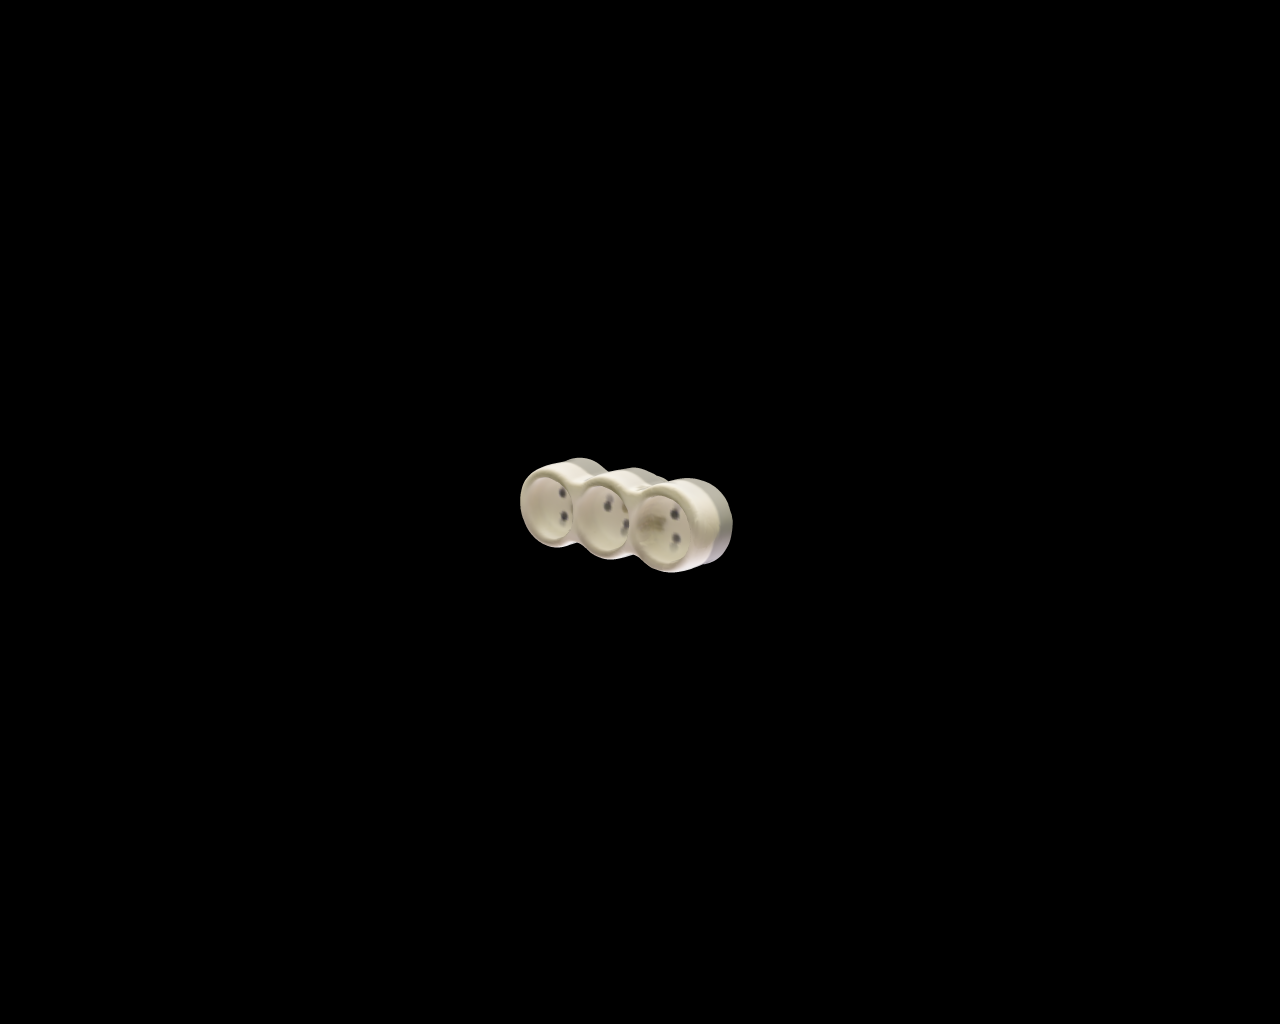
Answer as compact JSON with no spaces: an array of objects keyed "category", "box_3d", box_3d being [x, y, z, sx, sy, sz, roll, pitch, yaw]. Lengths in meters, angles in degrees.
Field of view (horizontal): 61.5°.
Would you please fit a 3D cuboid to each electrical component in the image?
[{"category":"electrical component","box_3d":[0.001,-0.003,0.650,0.138,0.052,0.074,11,18,37]}]
